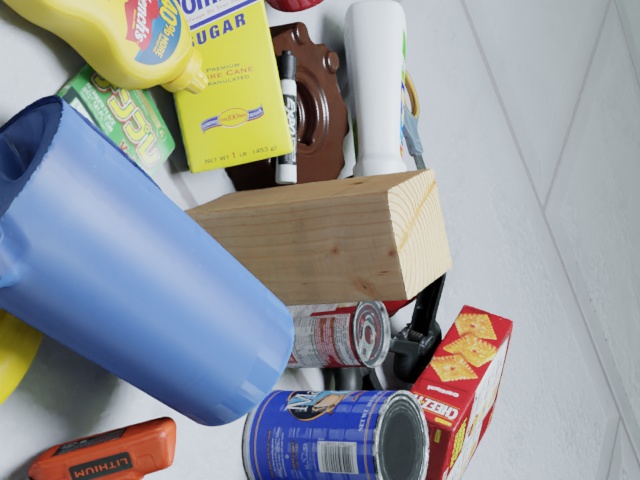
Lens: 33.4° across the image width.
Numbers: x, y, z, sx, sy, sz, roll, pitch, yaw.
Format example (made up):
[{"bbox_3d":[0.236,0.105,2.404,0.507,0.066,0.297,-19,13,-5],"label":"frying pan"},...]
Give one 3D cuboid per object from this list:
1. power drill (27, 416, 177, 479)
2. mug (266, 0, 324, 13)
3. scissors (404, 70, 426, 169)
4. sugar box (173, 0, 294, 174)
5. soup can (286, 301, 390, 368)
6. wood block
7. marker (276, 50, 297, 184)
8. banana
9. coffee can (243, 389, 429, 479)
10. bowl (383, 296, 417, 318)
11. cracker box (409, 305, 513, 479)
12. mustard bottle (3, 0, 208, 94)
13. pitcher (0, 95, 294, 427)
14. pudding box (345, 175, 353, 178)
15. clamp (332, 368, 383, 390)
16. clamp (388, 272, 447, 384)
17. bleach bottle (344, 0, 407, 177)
[{"bbox_3d":[-0.116,0.224,0.749,0.057,0.184,0.187,-174,-110,-86],"label":"power drill"},{"bbox_3d":[-0.033,-0.281,1.028,0.117,0.093,0.081,60,0,42],"label":"mug"},{"bbox_3d":[0.097,-0.120,1.233,0.096,0.016,0.202,24,51,-46],"label":"scissors"},{"bbox_3d":[-0.085,-0.152,0.909,0.048,0.093,0.176,-129,-154,-76],"label":"sugar box"},{"bbox_3d":[0.007,0.088,1.015,0.068,0.102,0.068,13,75,-57],"label":"soup can"},{"bbox_3d":[-0.006,0.001,0.908,0.090,0.206,0.090,-28,109,-56],"label":"wood block"},{"bbox_3d":[-0.030,-0.111,0.962,0.020,0.020,0.121,7,82,-58],"label":"marker"},{"bbox_3d":[-0.233,0.089,0.689,0.197,0.037,0.069,-38,117,-54],"label":"banana"},{"bbox_3d":[0.015,0.189,0.979,0.102,0.141,0.103,12,75,-57],"label":"coffee can"},{"bbox_3d":[0.090,0.009,1.208,0.161,0.055,0.162,12,76,-58],"label":"bowl"},{"bbox_3d":[0.143,0.198,1.206,0.213,0.072,0.164,-46,149,-50],"label":"cracker box"},{"bbox_3d":[-0.154,-0.171,0.816,0.191,0.058,0.096,39,48,-42],"label":"mustard bottle"},{"bbox_3d":[-0.132,0.018,0.731,0.242,0.145,0.149,41,74,-32],"label":"pitcher"},{"bbox_3d":[0.034,-0.007,1.100,0.113,0.039,0.089,61,32,2],"label":"pudding box"},{"bbox_3d":[0.040,0.134,1.125,0.164,0.036,0.210,7,76,-67],"label":"clamp"},{"bbox_3d":[0.112,0.101,1.197,0.120,0.039,0.171,-49,153,-15],"label":"clamp"},{"bbox_3d":[0.060,-0.120,1.111,0.102,0.068,0.251,81,8,-67],"label":"bleach bottle"}]
